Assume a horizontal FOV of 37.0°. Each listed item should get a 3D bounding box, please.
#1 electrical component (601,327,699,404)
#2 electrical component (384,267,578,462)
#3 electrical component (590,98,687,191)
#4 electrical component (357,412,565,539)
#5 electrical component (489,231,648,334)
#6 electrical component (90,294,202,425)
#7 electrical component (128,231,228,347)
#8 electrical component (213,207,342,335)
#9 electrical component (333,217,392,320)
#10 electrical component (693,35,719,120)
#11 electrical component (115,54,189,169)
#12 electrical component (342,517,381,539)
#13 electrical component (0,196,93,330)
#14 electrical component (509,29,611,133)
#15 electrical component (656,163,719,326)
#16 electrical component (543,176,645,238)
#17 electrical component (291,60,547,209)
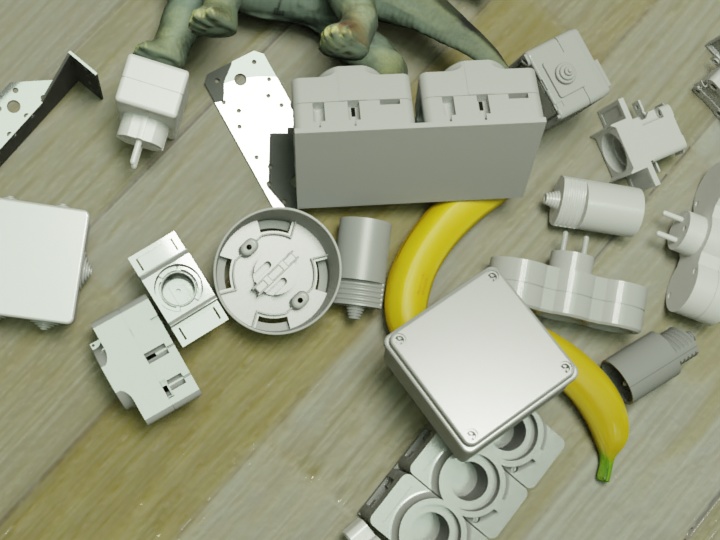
[{"bbox_3d":[0.252,0.076,0.919,0.081,0.043,0.043,-29,91,-11],"label":"electrical component"},{"bbox_3d":[0.091,0.072,0.829,0.109,0.056,0.108,-33,73,-13],"label":"electrical component"},{"bbox_3d":[0.244,-0.111,0.935,0.064,0.042,0.081,-23,90,-13],"label":"electrical component"},{"bbox_3d":[0.083,0.169,0.871,0.089,0.062,0.150,40,80,-4],"label":"electrical component"},{"bbox_3d":[0.176,0.005,0.907,0.138,0.052,0.073,12,83,-9],"label":"electrical component"},{"bbox_3d":[-0.170,0.072,0.840,0.056,0.050,0.089,-29,91,-11],"label":"electrical component"},{"bbox_3d":[-0.143,0.016,0.843,0.042,0.064,0.081,-31,91,-12],"label":"electrical component"},{"bbox_3d":[-0.068,0.003,0.858,0.099,0.064,0.099,1,85,-10],"label":"electrical component"},{"bbox_3d":[0.000,0.000,0.881,0.043,0.043,0.081,8,84,-9],"label":"electrical component"},{"bbox_3d":[0.336,-0.169,0.956,0.064,0.042,0.081,-44,92,-9],"label":"electrical component"},{"bbox_3d":[-0.167,-0.116,0.841,0.047,0.083,0.075,16,82,-8],"label":"electrical component"},{"bbox_3d":[0.003,0.246,0.852,0.057,0.058,0.078,-39,93,-14],"label":"electrical component"},{"bbox_3d":[-0.259,-0.006,0.832,0.100,0.048,0.099,8,84,-9],"label":"electrical component"},{"bbox_3d":[0.164,-0.156,0.897,0.061,0.096,0.061,-29,90,-15],"label":"electrical component"},{"bbox_3d":[0.292,-0.029,0.930,0.074,0.052,0.138,20,82,-8],"label":"electrical component"},{"bbox_3d":[0.197,-0.055,0.921,0.081,0.043,0.043,8,84,-9],"label":"electrical component"},{"bbox_3d":[0.041,-0.106,0.847,0.186,0.105,0.060,-3,62,-4],"label":"electrical component"}]
